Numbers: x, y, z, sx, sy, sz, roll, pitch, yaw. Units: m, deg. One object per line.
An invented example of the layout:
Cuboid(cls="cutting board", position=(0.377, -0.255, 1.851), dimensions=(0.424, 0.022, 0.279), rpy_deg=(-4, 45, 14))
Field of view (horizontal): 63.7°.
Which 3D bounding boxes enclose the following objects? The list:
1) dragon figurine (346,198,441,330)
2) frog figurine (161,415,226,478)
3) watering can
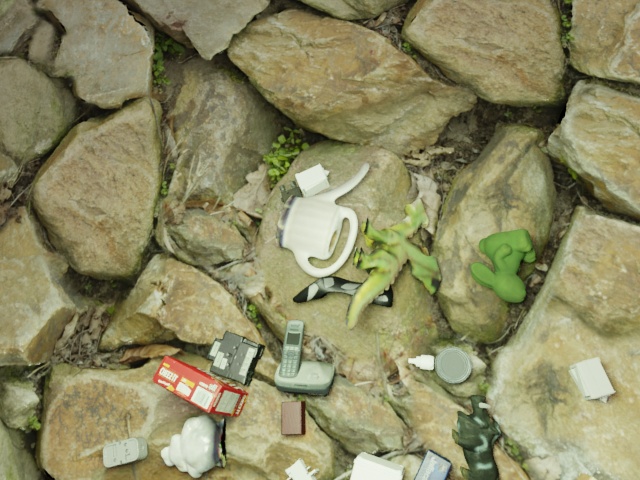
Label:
Cuboid(cls="dragon figurine", position=(0.203, 0.064, 1.313), dimensions=(0.242, 0.120, 0.419), rpy_deg=(17, 61, -7))
Cuboid(cls="frog figurine", position=(-0.315, 0.506, 1.262), dimensions=(0.159, 0.122, 0.138), rpy_deg=(-5, 87, -3))
Cuboid(cls="watering can", position=(0.004, -0.072, 1.430), dimensions=(0.225, 0.102, 0.352), rpy_deg=(14, 76, 13))
